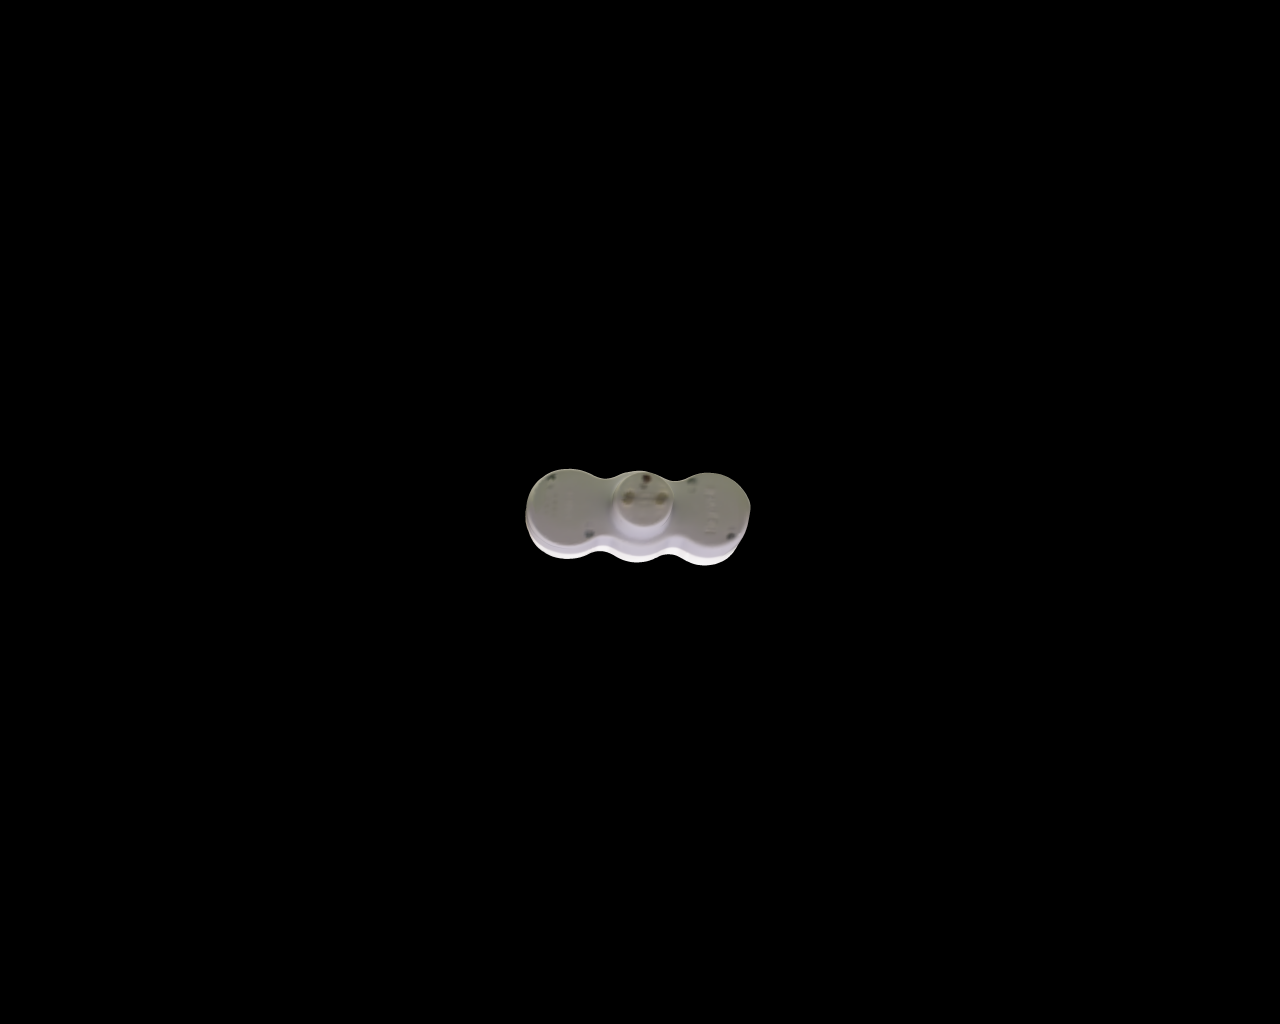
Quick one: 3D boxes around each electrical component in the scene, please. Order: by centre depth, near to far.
[{"bbox_3d":[0.001,-0.003,0.650,0.138,0.052,0.073,2,-19,-7],"label":"electrical component"}]
